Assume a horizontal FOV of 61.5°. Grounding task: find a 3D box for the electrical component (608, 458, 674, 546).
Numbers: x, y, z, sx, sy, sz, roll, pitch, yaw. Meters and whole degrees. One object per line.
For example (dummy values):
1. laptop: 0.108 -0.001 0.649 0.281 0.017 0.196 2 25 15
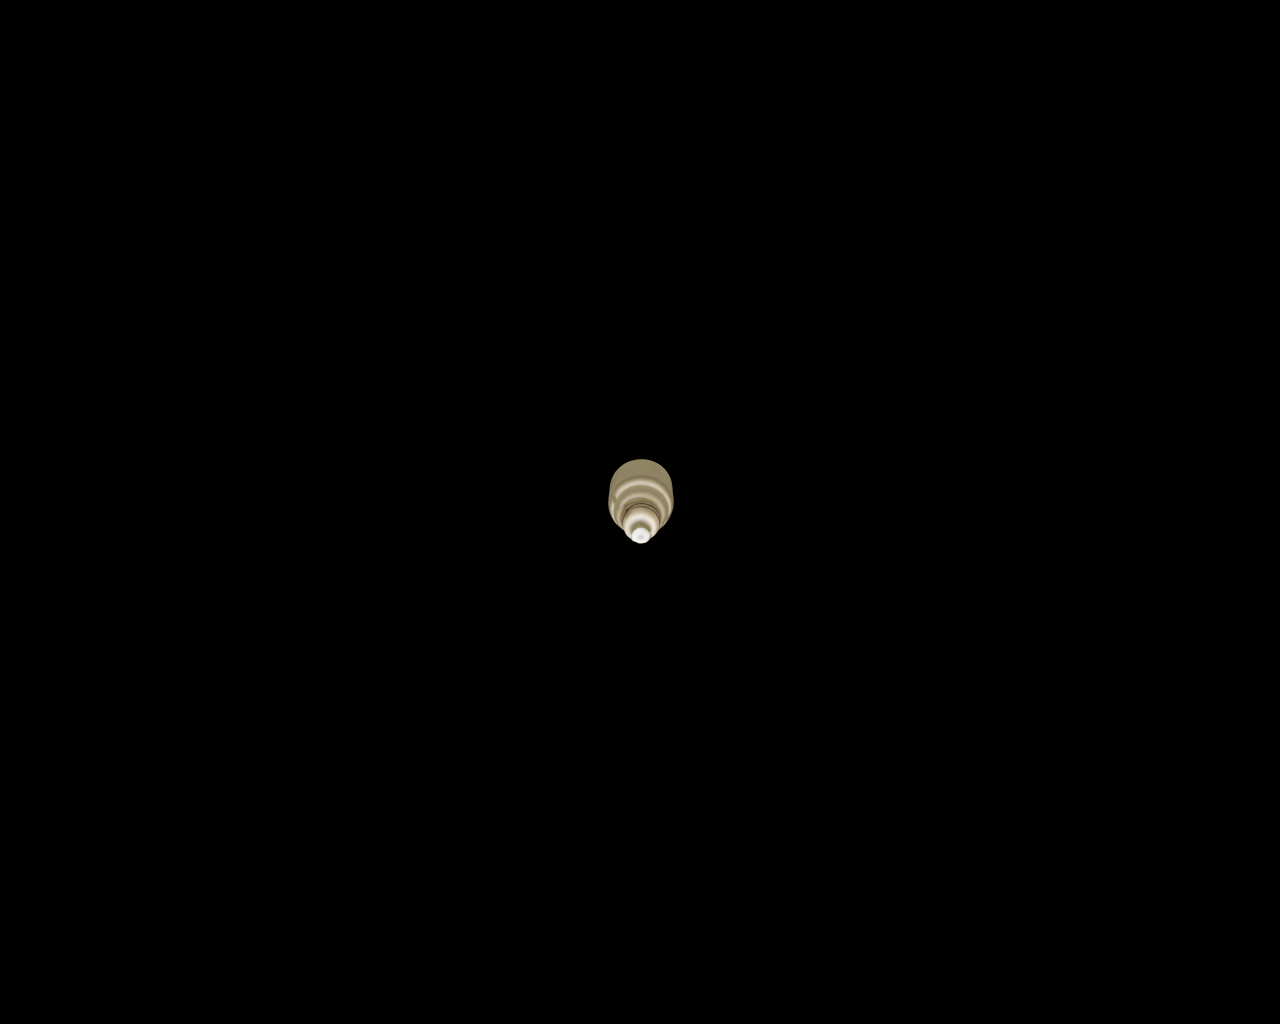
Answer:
1. electrical component: 0.001 -0.003 0.650 0.040 0.040 0.078 0 25 0
